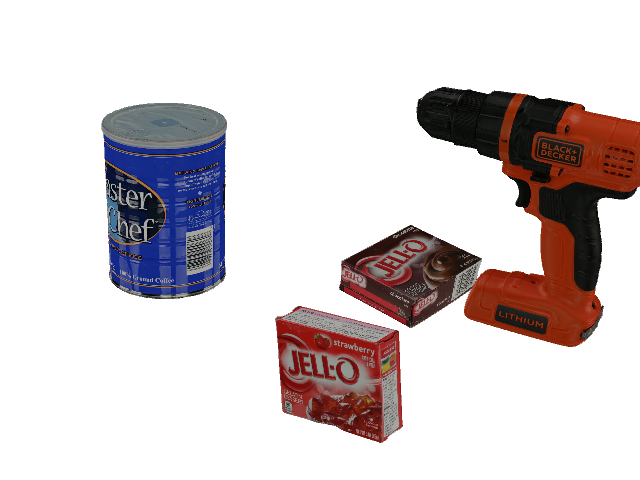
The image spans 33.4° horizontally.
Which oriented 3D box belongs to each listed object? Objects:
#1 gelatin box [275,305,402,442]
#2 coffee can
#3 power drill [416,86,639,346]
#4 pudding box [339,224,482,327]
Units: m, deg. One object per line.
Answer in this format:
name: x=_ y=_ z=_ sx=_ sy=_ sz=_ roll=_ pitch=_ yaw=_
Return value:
gelatin box: x=0.012 y=0.090 z=0.730 sx=0.089 sy=0.073 sz=0.030 roll=11 pitch=23 yaw=36
coffee can: x=-0.131 y=-0.035 z=0.907 sx=0.103 sy=0.140 sz=0.103 roll=2 pitch=24 yaw=-1
power drill: x=0.155 y=-0.020 z=0.816 sx=0.185 sy=0.188 sz=0.057 roll=16 pitch=34 yaw=25
pudding box: x=0.087 y=0.032 z=1.033 sx=0.090 sy=0.039 sz=0.113 roll=28 pitch=35 yaw=32
